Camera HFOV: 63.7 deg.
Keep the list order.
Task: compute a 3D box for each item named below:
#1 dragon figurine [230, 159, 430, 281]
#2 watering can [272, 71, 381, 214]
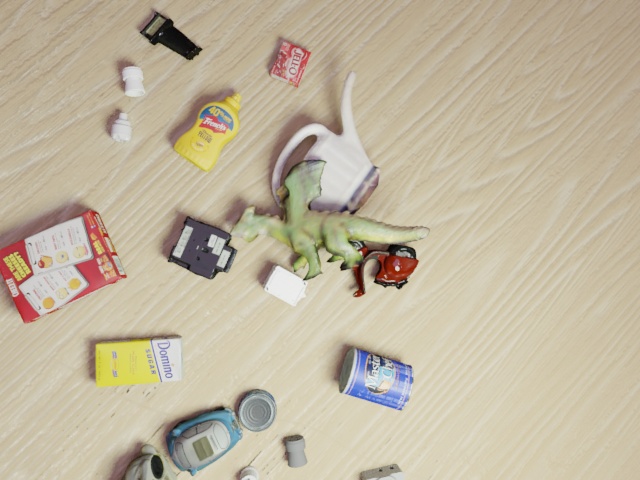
[{"bbox_3d":[0.003,-0.056,1.104,0.409,0.242,0.123,-19,5,12],"label":"dragon figurine"},{"bbox_3d":[0.043,-0.190,1.169,0.224,0.346,0.104,36,5,-2],"label":"watering can"}]
